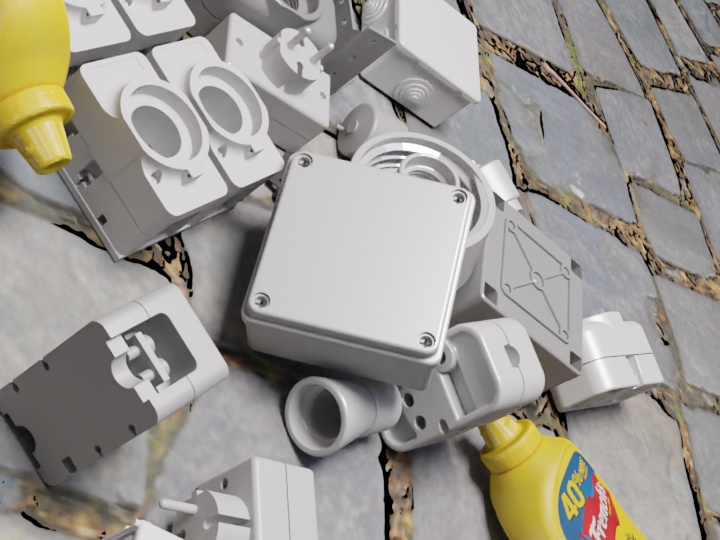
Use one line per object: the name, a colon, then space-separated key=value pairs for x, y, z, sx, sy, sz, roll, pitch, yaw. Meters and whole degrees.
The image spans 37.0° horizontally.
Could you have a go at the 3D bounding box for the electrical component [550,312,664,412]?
electrical component: x=0.182 y=0.069 z=0.821 sx=0.095 sy=0.054 sz=0.059 roll=2 pitch=64 yaw=-48

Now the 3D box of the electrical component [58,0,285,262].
electrical component: x=-0.131 y=-0.112 z=0.589 sx=0.186 sy=0.060 sz=0.105 roll=58 pitch=37 yaw=0

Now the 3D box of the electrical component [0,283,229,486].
electrical component: x=-0.108 y=0.049 z=0.477 sx=0.050 sy=0.089 sz=0.056 roll=58 pitch=37 yaw=0

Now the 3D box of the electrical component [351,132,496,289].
electrical component: x=0.035 y=-0.041 z=0.693 sx=0.108 sy=0.060 sz=0.108 roll=10 pitch=51 yaw=-13

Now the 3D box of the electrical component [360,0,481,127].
electrical component: x=0.046 y=-0.171 z=0.840 sx=0.100 sy=0.048 sz=0.099 roll=30 pitch=45 yaw=-33

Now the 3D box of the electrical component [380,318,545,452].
electrical component: x=0.059 y=0.068 z=0.648 sx=0.059 sy=0.095 sz=0.053 roll=-4 pitch=68 yaw=-50

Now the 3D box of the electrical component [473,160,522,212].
electrical component: x=0.105 y=-0.048 z=0.828 sx=0.040 sy=0.040 sz=0.078 roll=-23 pitch=83 yaw=-53

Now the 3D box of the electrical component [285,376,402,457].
electrical component: x=-0.006 y=0.079 z=0.613 sx=0.065 sy=0.044 sz=0.044 roll=-3 pitch=67 yaw=-55

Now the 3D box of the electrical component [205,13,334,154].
electrical component: x=-0.049 y=-0.126 z=0.679 sx=0.083 sy=0.076 sz=0.047 roll=28 pitch=46 yaw=-34

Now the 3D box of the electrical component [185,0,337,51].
electrical component: x=-0.064 y=-0.173 z=0.709 sx=0.095 sy=0.059 sz=0.053 roll=24 pitch=49 yaw=-37

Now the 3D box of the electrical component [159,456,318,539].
electrical component: x=-0.063 y=0.125 z=0.509 sx=0.077 sy=0.047 sz=0.065 roll=22 pitch=49 yaw=-39

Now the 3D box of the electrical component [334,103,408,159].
electrical component: x=0.020 y=-0.086 z=0.758 sx=0.078 sy=0.040 sz=0.040 roll=25 pitch=48 yaw=-36

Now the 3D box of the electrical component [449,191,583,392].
electrical component: x=0.106 y=0.018 z=0.769 sx=0.109 sy=0.056 sz=0.108 roll=37 pitch=42 yaw=-26

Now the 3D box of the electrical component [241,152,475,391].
electrical component: x=0.000 y=0.000 z=0.603 sx=0.109 sy=0.056 sz=0.108 roll=13 pitch=64 yaw=3

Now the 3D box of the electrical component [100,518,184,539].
electrical component: x=-0.092 y=0.152 z=0.446 sx=0.061 sy=0.062 sz=0.096 roll=35 pitch=43 yaw=-28
